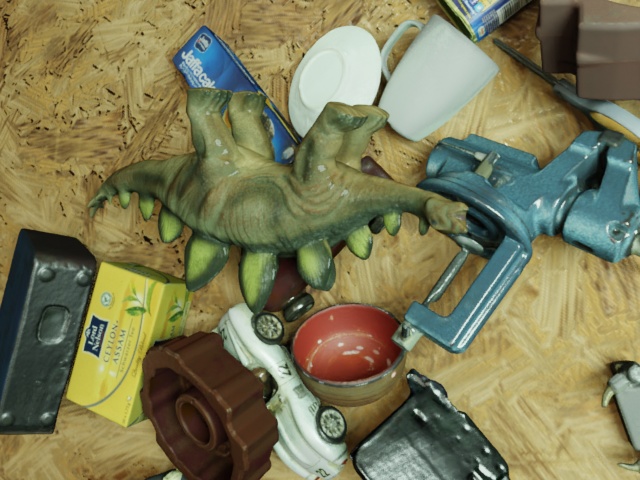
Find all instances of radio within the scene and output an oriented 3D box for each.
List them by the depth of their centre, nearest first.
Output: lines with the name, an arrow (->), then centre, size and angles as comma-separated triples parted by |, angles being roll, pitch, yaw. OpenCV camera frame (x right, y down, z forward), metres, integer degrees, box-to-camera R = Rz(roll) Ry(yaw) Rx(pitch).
radio -> -0.344, 0.110, 0.652 | 0.131, 0.073, 0.229 | 16, 93, 52

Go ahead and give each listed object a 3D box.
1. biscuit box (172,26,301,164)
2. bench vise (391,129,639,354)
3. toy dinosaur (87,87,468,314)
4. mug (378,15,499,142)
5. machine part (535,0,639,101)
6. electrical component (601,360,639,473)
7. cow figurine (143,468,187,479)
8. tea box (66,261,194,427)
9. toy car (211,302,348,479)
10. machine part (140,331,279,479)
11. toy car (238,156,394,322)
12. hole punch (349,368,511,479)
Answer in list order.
biscuit box -> -0.087, -0.147, 0.609 | 0.059, 0.062, 0.203 | -40, 74, 12
bench vise -> 0.158, 0.008, 0.465 | 0.224, 0.128, 0.240 | 34, 80, 27
toy dinosaur -> -0.083, -0.044, 0.516 | 0.472, 0.105, 0.198 | 15, 104, 35
mug -> 0.100, -0.160, 0.533 | 0.110, 0.081, 0.107 | 44, 110, 15
machine part -> 0.286, -0.207, 0.424 | 0.202, 0.087, 0.201 | 7, 63, 26
electrical component -> 0.285, 0.152, 0.457 | 0.078, 0.045, 0.102 | -13, 81, 21
cow figurine -> -0.196, 0.295, 0.560 | 0.068, 0.167, 0.098 | 31, 99, 25
tea box -> -0.223, 0.118, 0.637 | 0.098, 0.068, 0.169 | 14, 92, 21
toy car -> -0.043, 0.157, 0.560 | 0.202, 0.056, 0.073 | 55, 133, 16
machine part -> -0.118, 0.183, 0.563 | 0.180, 0.056, 0.179 | 17, 118, 36
toy car -> -0.001, -0.002, 0.571 | 0.089, 0.053, 0.202 | 46, 106, 13
hole punch -> 0.099, 0.212, 0.511 | 0.116, 0.092, 0.142 | -36, 70, -17
